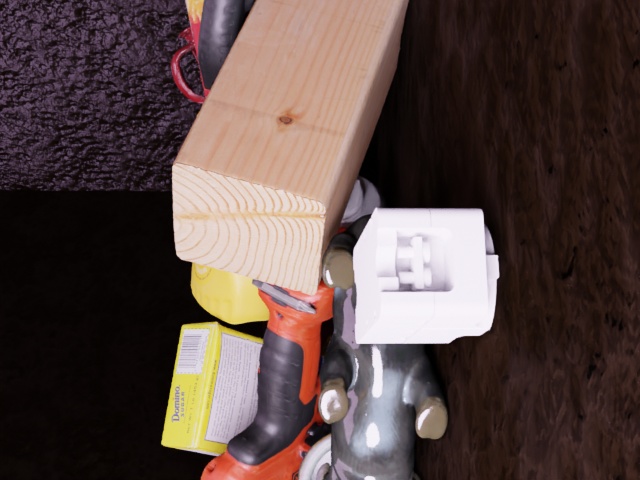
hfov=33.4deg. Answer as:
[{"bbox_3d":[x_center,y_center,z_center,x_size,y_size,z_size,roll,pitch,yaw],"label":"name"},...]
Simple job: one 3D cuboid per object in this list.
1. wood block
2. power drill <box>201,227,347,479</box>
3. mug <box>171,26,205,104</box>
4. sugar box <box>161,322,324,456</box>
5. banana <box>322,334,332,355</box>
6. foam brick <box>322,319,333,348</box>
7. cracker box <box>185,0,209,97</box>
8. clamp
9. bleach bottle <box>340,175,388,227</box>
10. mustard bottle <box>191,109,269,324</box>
[{"bbox_3d":[-0.014,-0.082,0.668,0.090,0.091,0.206,96,-169,-52],"label":"wood block"},{"bbox_3d":[0.000,0.089,0.743,0.184,0.057,0.188,-24,-49,-52],"label":"power drill"},{"bbox_3d":[-0.077,-0.162,0.955,0.093,0.117,0.081,-11,107,63],"label":"mug"},{"bbox_3d":[-0.036,0.128,0.826,0.048,0.176,0.093,-4,70,42],"label":"sugar box"},{"bbox_3d":[0.013,0.169,0.930,0.070,0.037,0.198,140,139,-61],"label":"banana"},{"bbox_3d":[-0.005,0.069,1.121,0.051,0.053,0.078,98,169,-58],"label":"foam brick"},{"bbox_3d":[-0.041,-0.216,0.864,0.164,0.072,0.214,0,-102,-60],"label":"cracker box"},{"bbox_3d":[-0.057,-0.163,0.670,0.120,0.039,0.171,-58,-21,-57],"label":"clamp"},{"bbox_3d":[-0.006,0.001,0.849,0.251,0.102,0.068,111,147,-74],"label":"bleach bottle"},{"bbox_3d":[-0.061,-0.042,0.783,0.096,0.058,0.192,-136,46,-59],"label":"mustard bottle"}]
